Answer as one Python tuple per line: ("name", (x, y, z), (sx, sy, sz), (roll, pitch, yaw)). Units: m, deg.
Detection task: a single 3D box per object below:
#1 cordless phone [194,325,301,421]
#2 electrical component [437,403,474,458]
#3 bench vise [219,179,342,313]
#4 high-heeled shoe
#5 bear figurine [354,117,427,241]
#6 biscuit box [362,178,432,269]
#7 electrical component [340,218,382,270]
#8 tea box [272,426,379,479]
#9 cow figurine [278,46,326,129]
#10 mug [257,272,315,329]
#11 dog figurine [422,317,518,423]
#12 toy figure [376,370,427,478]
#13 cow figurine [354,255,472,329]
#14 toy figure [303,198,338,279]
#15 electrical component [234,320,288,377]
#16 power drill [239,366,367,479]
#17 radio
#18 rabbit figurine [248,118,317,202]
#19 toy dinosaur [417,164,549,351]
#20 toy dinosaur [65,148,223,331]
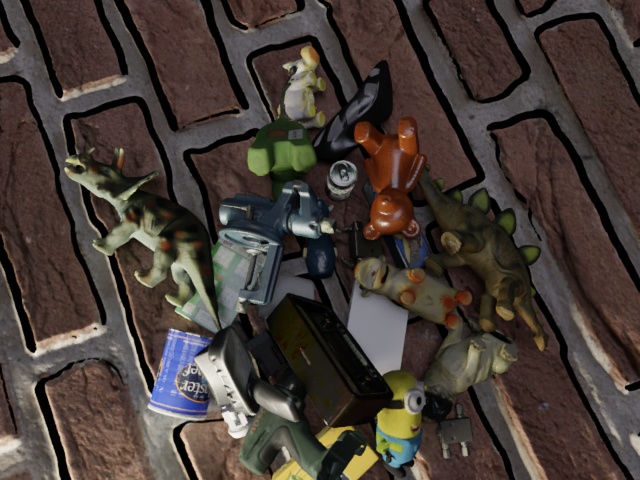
("cordless phone", (-0.111, 0.226, 0.877), (0.089, 0.184, 0.146), (-34, 114, -32))
("electrical component", (0.248, 0.351, 0.992), (0.063, 0.021, 0.094), (-4, 79, -2))
("bench vise", (-0.086, 0.014, 0.943), (0.224, 0.128, 0.240), (11, 75, 7))
("high-heeled shoe", (0.065, -0.264, 1.105), (0.145, 0.086, 0.249), (-2, 57, 28))
("bear figurine", (0.124, -0.104, 0.969), (0.120, 0.131, 0.196), (1, 71, 23))
("biscuit box", (0.150, -0.033, 1.047), (0.059, 0.063, 0.202), (-22, 80, -8))
("electrical component", (0.078, 0.009, 1.048), (0.078, 0.045, 0.102), (-3, 80, -32))
("tea box", (0.009, 0.400, 0.950), (0.169, 0.068, 0.098), (-42, 83, -10))
("cow figurine", (-0.042, -0.306, 1.094), (0.098, 0.068, 0.167), (-7, 75, 29))
("mug", (-0.064, 0.113, 1.002), (0.107, 0.080, 0.109), (-2, 71, -9))
("dog figurine", (0.265, 0.251, 0.991), (0.172, 0.121, 0.190), (17, 107, -21))
("toy figure", (0.134, 0.313, 0.926), (0.089, 0.082, 0.180), (7, 107, 8))
("cow figurine", (0.150, 0.083, 0.942), (0.195, 0.127, 0.085), (25, 81, -11))
("toy figure", (-0.003, -0.004, 1.038), (0.064, 0.058, 0.154), (10, 70, -39))
("electrical component", (-0.108, 0.191, 0.988), (0.048, 0.074, 0.119), (-31, 79, -6))
("power drill", (-0.023, 0.310, 0.912), (0.208, 0.085, 0.232), (22, 66, 40))
("radio", (0.015, 0.198, 0.898), (0.073, 0.131, 0.230), (-50, 50, 16))
("rabbit figurine", (-0.074, -0.134, 1.027), (0.121, 0.170, 0.159), (-9, 38, -6))
("toy dinosaur", (0.285, 0.000, 1.001), (0.198, 0.105, 0.471), (-33, 86, -38))
("toy dinosaur", (-0.289, -0.012, 1.000), (0.405, 0.131, 0.192), (35, 81, 2))
